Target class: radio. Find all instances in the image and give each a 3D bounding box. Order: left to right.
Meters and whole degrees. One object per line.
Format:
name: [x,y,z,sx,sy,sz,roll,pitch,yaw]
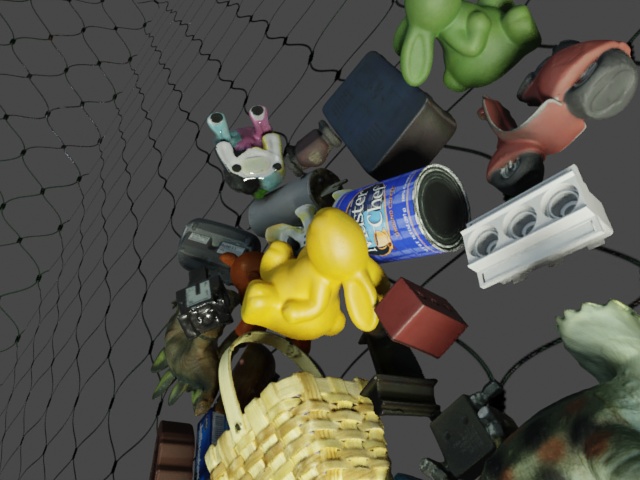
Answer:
radio: [0.095,-0.181,0.797,0.131,0.073,0.230,-49,37,17]

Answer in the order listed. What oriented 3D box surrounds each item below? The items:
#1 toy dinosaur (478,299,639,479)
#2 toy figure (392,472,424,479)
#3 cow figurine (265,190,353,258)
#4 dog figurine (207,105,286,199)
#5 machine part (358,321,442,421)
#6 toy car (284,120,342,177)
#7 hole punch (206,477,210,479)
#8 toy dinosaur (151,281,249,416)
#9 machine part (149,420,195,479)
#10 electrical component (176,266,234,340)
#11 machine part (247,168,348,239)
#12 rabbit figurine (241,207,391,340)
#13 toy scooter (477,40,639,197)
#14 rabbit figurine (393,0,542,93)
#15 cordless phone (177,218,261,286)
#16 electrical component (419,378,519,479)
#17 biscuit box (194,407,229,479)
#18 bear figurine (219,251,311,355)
toy dinosaur: [0.176,0.197,0.388,0.404,0.131,0.192,-55,21,19]
toy figure: [0.074,0.299,0.492,0.064,0.057,0.154,6,67,31]
cow figurine: [-0.001,-0.002,0.780,0.167,0.068,0.098,-22,67,27]
dog figurine: [-0.125,-0.133,0.969,0.219,0.108,0.191,96,154,-70]
machine part: [0.080,0.141,0.594,0.139,0.084,0.039,-103,19,-60]
toy car: [-0.012,-0.151,0.890,0.089,0.053,0.202,-40,13,7]
hole punch: [-0.089,0.347,0.634,0.092,0.116,0.142,-66,30,30]
toy dinosaur: [-0.225,0.171,0.942,0.198,0.105,0.472,-59,21,10]
machine part: [-0.225,0.361,0.803,0.179,0.056,0.179,-171,90,-73]
electrical component: [-0.176,0.088,0.803,0.075,0.047,0.119,-23,28,-8]
machine part: [-0.043,-0.057,0.887,0.243,0.079,0.079,-20,52,47]
rabbit figurine: [0.004,0.044,0.631,0.173,0.162,0.122,-62,-6,35]
toy scooter: [0.236,-0.145,0.582,0.184,0.075,0.135,-51,33,24]
rabbit figurine: [0.163,-0.277,0.683,0.159,0.170,0.121,-37,40,32]
cordless phone: [-0.188,0.055,0.997,0.184,0.147,0.089,100,-172,-51]
electrical component: [0.137,0.185,0.501,0.102,0.045,0.078,-45,38,24]
biscuit box: [-0.137,0.337,0.738,0.062,0.059,0.203,-53,31,38]
bear figurine: [-0.088,0.084,0.812,0.196,0.120,0.132,5,74,56]
